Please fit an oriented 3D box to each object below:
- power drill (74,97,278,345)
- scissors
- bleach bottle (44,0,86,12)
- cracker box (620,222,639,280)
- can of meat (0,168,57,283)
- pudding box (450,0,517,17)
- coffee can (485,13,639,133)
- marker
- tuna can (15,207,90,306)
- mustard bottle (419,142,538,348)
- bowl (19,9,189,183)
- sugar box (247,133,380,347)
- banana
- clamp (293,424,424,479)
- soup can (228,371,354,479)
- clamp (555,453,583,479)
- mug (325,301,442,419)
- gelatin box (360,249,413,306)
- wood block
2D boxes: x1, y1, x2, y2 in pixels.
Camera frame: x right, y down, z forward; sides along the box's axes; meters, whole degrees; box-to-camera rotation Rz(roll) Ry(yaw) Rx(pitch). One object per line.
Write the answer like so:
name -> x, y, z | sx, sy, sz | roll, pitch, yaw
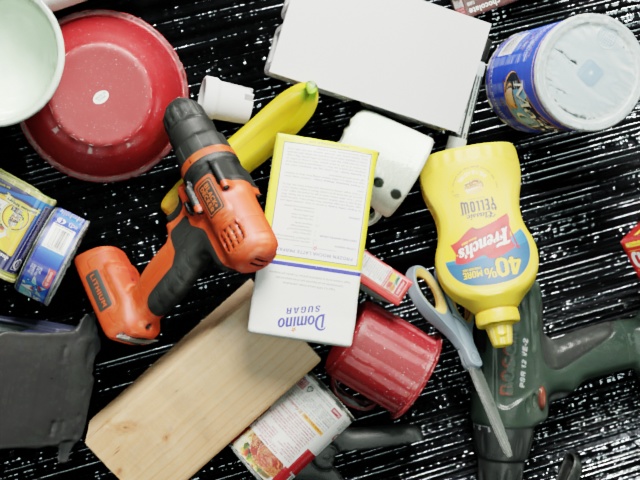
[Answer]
power drill -> -0.137, -0.011, 0.948 | 0.188, 0.057, 0.184 | -43, 58, 24
scissors -> 0.127, 0.102, 0.999 | 0.096, 0.202, 0.016 | 21, 136, -36
bleach bottle -> -0.292, -0.229, 0.947 | 0.250, 0.068, 0.102 | -24, 98, -4
cracker box -> 0.404, 0.049, 1.046 | 0.163, 0.072, 0.213 | -36, 102, -37
can of meat -> -0.302, -0.023, 0.967 | 0.102, 0.057, 0.084 | 29, 88, -11
pudding box -> 0.172, -0.273, 1.030 | 0.113, 0.039, 0.090 | -21, 99, -7
coffee can -> 0.225, -0.152, 0.998 | 0.102, 0.140, 0.103 | -1, 95, -10
marker -> 0.147, -0.144, 1.048 | 0.020, 0.020, 0.121 | 13, 93, -10
tuna can -> -0.242, 0.014, 0.965 | 0.033, 0.086, 0.086 | 27, 90, -9
mustard bottle -> 0.155, 0.007, 1.011 | 0.096, 0.058, 0.191 | -9, 76, 2
bowl -> -0.199, -0.132, 0.974 | 0.162, 0.055, 0.162 | -1, 96, -9
sugar box -> -0.006, 0.001, 0.939 | 0.093, 0.048, 0.176 | 9, 86, -2
banana -> -0.067, -0.089, 0.987 | 0.198, 0.069, 0.037 | -39, 77, 24
clamp -> 0.006, 0.219, 1.049 | 0.171, 0.039, 0.120 | 17, 87, -4
soup can -> -0.027, 0.177, 0.992 | 0.102, 0.068, 0.068 | -43, 100, -7
clamp -> 0.218, 0.327, 1.094 | 0.164, 0.036, 0.210 | -20, 95, -6
mug -> 0.053, 0.119, 1.030 | 0.081, 0.093, 0.117 | 31, 126, -6
gelatin box -> 0.041, 0.028, 1.011 | 0.073, 0.089, 0.030 | 34, 86, -11
wood block -> -0.109, 0.141, 0.996 | 0.206, 0.091, 0.090 | -42, 100, -4
